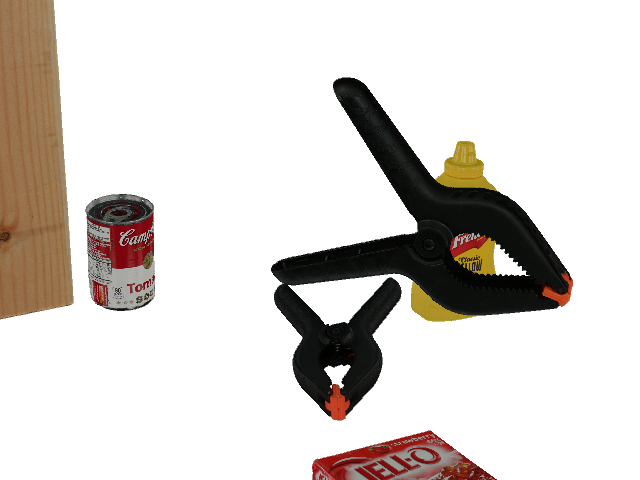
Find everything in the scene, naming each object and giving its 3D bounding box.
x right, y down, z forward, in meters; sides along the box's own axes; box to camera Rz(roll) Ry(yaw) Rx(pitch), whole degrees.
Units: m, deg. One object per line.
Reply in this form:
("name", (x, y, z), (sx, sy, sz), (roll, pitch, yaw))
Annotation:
("soup can", (-0.204, 0.013, 1.093), (0.068, 0.102, 0.068), (3, 26, -1))
("gelatin box", (0.050, 0.143, 0.605), (0.089, 0.030, 0.073), (-6, 22, -33))
("mustard bottle", (0.148, -0.012, 1.141), (0.096, 0.192, 0.058), (-8, 22, -24))
("clamp", (0.076, -0.014, 0.735), (0.210, 0.165, 0.036), (18, 29, 11))
("wood block", (-0.201, -0.064, 0.603), (0.090, 0.206, 0.090), (-11, 27, -28))
("clamp", (0.006, 0.090, 0.965), (0.120, 0.039, 0.171), (-3, 34, 14))
